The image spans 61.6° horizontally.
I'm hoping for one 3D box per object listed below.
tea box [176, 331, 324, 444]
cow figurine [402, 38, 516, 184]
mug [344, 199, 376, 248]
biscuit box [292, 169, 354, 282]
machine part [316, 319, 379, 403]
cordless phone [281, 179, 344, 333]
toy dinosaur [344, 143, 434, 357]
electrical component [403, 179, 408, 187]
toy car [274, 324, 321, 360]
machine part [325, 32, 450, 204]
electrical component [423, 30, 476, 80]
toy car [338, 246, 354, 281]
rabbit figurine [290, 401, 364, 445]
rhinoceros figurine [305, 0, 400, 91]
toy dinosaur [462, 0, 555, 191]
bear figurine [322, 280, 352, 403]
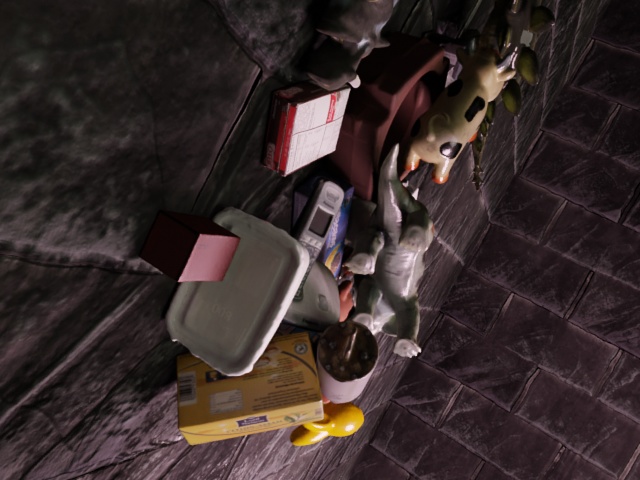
[{"bbox_3d":[-0.086,0.182,0.665,0.068,0.170,0.098,89,-8,-53],"label":"tea box"},{"bbox_3d":[0.193,-0.186,0.740,0.195,0.086,0.127,-50,162,-24],"label":"cow figurine"},{"bbox_3d":[0.054,-0.040,0.853,0.107,0.081,0.109,5,88,-63],"label":"mug"},{"bbox_3d":[-0.002,-0.002,0.787,0.059,0.063,0.202,-44,154,-38],"label":"biscuit box"},{"bbox_3d":[0.032,0.167,0.719,0.079,0.079,0.243,-52,166,-22],"label":"machine part"},{"bbox_3d":[-0.005,0.020,0.693,0.146,0.089,0.184,26,91,-47],"label":"cordless phone"},{"bbox_3d":[0.106,0.021,0.782,0.192,0.131,0.404,-74,173,-57],"label":"toy dinosaur"},{"bbox_3d":[0.141,-0.131,0.969,0.078,0.045,0.102,-49,156,-23],"label":"electrical component"},{"bbox_3d":[-0.058,0.187,0.842,0.161,0.103,0.109,-55,161,11],"label":"toy car"},{"bbox_3d":[0.092,-0.169,0.757,0.201,0.087,0.200,-48,156,-32],"label":"machine part"},{"bbox_3d":[0.212,-0.276,0.845,0.048,0.119,0.074,-36,151,-47],"label":"electrical component"},{"bbox_3d":[0.084,0.011,0.953,0.202,0.053,0.089,-38,170,27],"label":"toy car"},{"bbox_3d":[0.002,0.324,1.058,0.162,0.173,0.121,-36,152,-55],"label":"rabbit figurine"},{"bbox_3d":[0.045,-0.252,0.576,0.190,0.073,0.112,-59,165,-4],"label":"rhinoceros figurine"},{"bbox_3d":[0.309,-0.313,0.923,0.199,0.105,0.470,-84,174,-49],"label":"toy dinosaur"},{"bbox_3d":[0.015,0.175,0.974,0.196,0.132,0.120,-48,-176,-22],"label":"bear figurine"}]
